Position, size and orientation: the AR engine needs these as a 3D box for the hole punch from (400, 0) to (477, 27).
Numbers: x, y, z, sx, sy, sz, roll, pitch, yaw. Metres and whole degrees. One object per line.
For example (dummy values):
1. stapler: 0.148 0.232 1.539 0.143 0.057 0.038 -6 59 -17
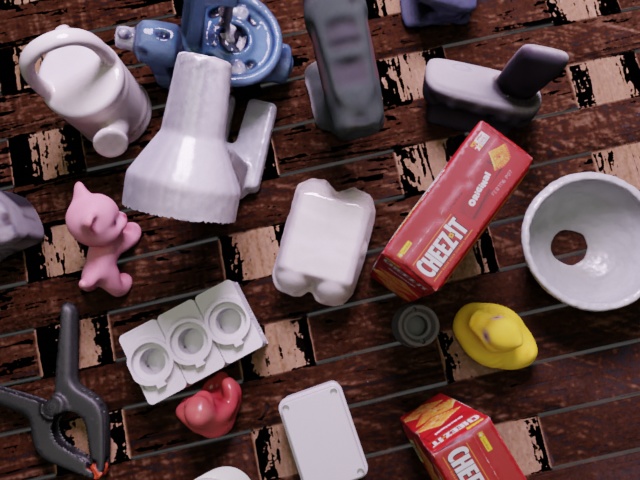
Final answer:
1. hole punch: 0.158 -0.346 0.748 0.101 0.091 0.109 -5 81 0

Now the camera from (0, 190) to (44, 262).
1. camera: -0.443 -0.036 0.702 0.143 0.101 0.137 -23 82 -3

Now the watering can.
1. watering can: -0.271 -0.180 0.675 0.173 0.194 0.101 41 84 6

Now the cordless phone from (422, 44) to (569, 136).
1. cordless phone: 0.202 -0.197 0.678 0.147 0.185 0.094 11 82 2

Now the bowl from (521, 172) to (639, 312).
1. bowl: 0.321 0.005 0.703 0.167 0.075 0.167 0 82 1

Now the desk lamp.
1. desk lamp: -0.130 -0.106 0.653 0.118 0.213 0.203 11 82 3

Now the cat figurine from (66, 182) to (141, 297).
1. cat figurine: -0.268 0.000 0.687 0.067 0.118 0.128 5 82 2

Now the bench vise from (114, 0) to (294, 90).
1. bench vise: -0.140 -0.235 0.669 0.207 0.220 0.121 -16 82 -2

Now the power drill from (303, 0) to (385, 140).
1. power drill: 0.019 -0.216 0.670 0.075 0.208 0.229 -14 82 -1

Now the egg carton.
1. egg carton: 0.007 0.003 0.708 0.107 0.069 0.150 14 82 3

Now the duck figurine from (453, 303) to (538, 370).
1. duck figurine: 0.215 0.115 0.682 0.104 0.086 0.077 32 83 5

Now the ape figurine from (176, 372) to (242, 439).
1. ape figurine: -0.132 0.197 0.670 0.078 0.092 0.076 -7 81 0
